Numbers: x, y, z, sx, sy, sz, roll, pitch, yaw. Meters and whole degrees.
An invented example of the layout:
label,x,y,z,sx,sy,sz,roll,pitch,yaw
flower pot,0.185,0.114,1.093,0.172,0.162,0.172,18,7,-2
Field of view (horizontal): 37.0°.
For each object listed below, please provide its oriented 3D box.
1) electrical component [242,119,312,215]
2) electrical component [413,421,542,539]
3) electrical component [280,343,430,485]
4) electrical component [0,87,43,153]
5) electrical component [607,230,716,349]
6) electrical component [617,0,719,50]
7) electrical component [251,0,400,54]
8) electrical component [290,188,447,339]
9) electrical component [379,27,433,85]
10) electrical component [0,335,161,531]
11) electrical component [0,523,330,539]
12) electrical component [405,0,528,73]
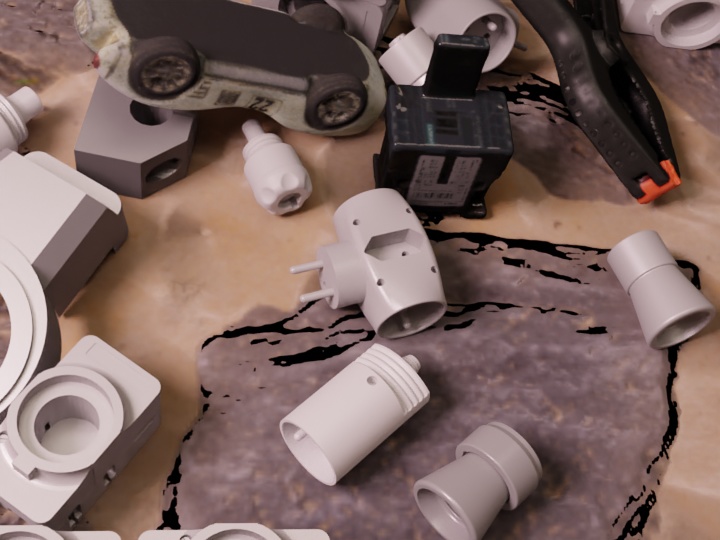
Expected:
label,x,y,z,sx,sy,sz,roll,pitch,yaw
electrical component,-0.055,-0.065,0.651,0.035,0.035,0.061,-19,63,-19
electrical component,0.063,0.112,0.566,0.055,0.045,0.045,-37,73,-26
electrical component,0.001,0.073,0.578,0.081,0.043,0.043,-38,73,-26
electrical component,-0.215,-0.084,0.627,0.043,0.043,0.062,40,61,13
electrical component,0.178,0.009,0.648,0.044,0.044,0.065,-14,60,-17
electrical component,0.234,-0.196,0.766,0.089,0.050,0.055,5,60,-8
electrical component,-0.014,-0.212,0.673,0.089,0.150,0.061,24,59,4
electrical component,0.000,0.000,0.618,0.079,0.043,0.077,-13,64,-17
electrical component,0.043,-0.121,0.683,0.044,0.044,0.065,-39,92,-26
electrical component,-0.145,0.084,0.538,0.050,0.055,0.089,33,61,9
electrical component,-0.107,0.176,0.491,0.186,0.060,0.105,2,61,-9
electrical component,0.080,-0.164,0.720,0.079,0.043,0.077,12,30,-37
